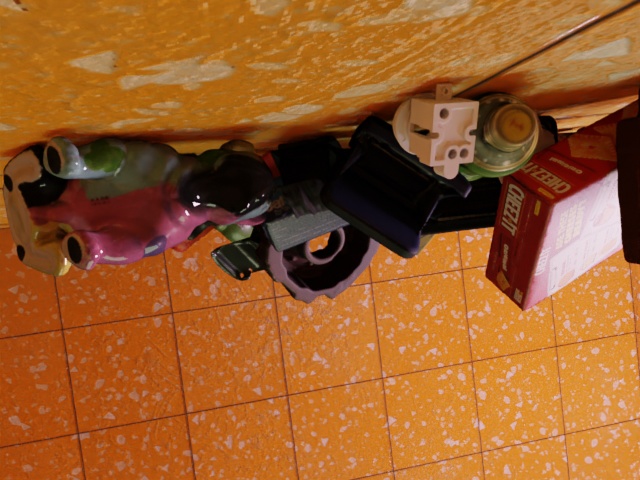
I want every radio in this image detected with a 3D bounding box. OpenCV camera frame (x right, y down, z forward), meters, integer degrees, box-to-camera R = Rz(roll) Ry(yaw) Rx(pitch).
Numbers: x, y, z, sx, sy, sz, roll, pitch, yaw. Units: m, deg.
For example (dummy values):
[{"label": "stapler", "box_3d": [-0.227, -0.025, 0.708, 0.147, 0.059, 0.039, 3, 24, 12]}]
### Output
[{"label": "radio", "box_3d": [0.181, -0.078, 0.693, 0.230, 0.131, 0.073, -6, -174, 12]}]

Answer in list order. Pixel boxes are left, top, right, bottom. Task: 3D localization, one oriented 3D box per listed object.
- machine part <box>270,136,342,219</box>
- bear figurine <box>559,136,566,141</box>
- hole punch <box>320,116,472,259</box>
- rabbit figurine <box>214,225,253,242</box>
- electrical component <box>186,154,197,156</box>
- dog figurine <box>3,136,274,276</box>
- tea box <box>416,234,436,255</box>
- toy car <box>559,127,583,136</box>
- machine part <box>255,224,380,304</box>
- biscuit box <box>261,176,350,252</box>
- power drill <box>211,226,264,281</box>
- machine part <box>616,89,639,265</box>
[{"label": "machine part", "box_3d": [-0.012, -0.073, 0.560, 0.084, 0.039, 0.139, -1, -146, 3]}, {"label": "bear figurine", "box_3d": [0.269, -0.117, 0.771, 0.196, 0.132, 0.120, -25, 177, 22]}, {"label": "hole punch", "box_3d": [0.073, -0.063, 0.504, 0.142, 0.092, 0.116, 30, -147, -6]}, {"label": "rabbit figurine", "box_3d": [-0.130, -0.082, 1.057, 0.170, 0.121, 0.159, -36, 160, 15]}, {"label": "electrical component", "box_3d": [-0.201, -0.065, 0.636, 0.134, 0.058, 0.115, -9, -174, -38]}, {"label": "dog figurine", "box_3d": [-0.151, -0.040, 0.504, 0.192, 0.108, 0.219, -5, -173, 43]}, {"label": "tea box", "box_3d": [0.189, -0.066, 0.947, 0.068, 0.169, 0.098, 23, -139, -9]}, {"label": "toy car", "box_3d": [0.360, -0.153, 0.883, 0.202, 0.053, 0.089, -10, -173, -31]}, {"label": "machine part", "box_3d": [-0.001, -0.002, 0.729, 0.179, 0.179, 0.056, -9, -152, -28]}, {"label": "biscuit box", "box_3d": [0.025, -0.057, 0.620, 0.203, 0.059, 0.062, -21, 145, -4]}, {"label": "power drill", "box_3d": [-0.090, -0.037, 0.845, 0.232, 0.085, 0.207, -13, -144, 36]}, {"label": "machine part", "box_3d": [0.374, -0.054, 0.494, 0.201, 0.200, 0.087, -9, -175, -20]}]
